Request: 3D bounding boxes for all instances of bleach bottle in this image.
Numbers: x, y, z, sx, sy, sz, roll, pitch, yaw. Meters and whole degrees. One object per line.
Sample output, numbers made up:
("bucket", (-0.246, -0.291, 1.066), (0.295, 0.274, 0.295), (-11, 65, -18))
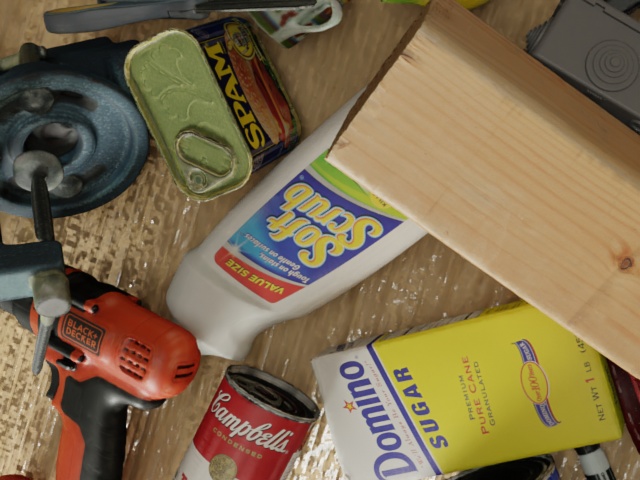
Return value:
("bleach bottle", (-0.004, 0.001, 0.682), (0.251, 0.068, 0.102), (-43, 89, 12))

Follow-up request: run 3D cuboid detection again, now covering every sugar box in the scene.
("sugar box", (0.090, 0.094, 0.667), (0.176, 0.048, 0.093), (-17, 90, 17))

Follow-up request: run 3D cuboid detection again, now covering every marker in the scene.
("marker", (0.184, 0.164, 0.680), (0.020, 0.020, 0.121), (-23, 89, 10))

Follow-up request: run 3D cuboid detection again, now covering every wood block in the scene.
("wood block", (0.116, -0.031, 0.573), (0.206, 0.090, 0.091), (35, 116, -5))

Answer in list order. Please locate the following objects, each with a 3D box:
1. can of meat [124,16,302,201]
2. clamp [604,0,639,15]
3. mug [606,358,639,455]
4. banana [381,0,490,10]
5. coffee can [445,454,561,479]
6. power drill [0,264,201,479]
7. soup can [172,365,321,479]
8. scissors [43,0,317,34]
("can of meat", (-0.063, -0.085, 0.665), (0.058, 0.083, 0.102), (-21, 99, 28))
("clamp", (0.248, -0.147, 0.644), (0.171, 0.039, 0.120), (5, 85, 8))
("mug", (0.226, 0.093, 0.641), (0.081, 0.093, 0.117), (-18, 119, 5))
("banana", (0.117, -0.212, 0.652), (0.069, 0.037, 0.198), (31, 93, -32))
("coffee can", (0.122, 0.216, 0.651), (0.103, 0.102, 0.140), (-23, 89, 10))
("power drill", (-0.175, 0.111, 0.703), (0.185, 0.057, 0.188), (23, 104, 30))
("soup can", (-0.052, 0.141, 0.693), (0.068, 0.068, 0.102), (28, 98, 7))
("scissors", (-0.095, -0.135, 0.632), (0.096, 0.202, 0.016), (-21, 113, -29))
